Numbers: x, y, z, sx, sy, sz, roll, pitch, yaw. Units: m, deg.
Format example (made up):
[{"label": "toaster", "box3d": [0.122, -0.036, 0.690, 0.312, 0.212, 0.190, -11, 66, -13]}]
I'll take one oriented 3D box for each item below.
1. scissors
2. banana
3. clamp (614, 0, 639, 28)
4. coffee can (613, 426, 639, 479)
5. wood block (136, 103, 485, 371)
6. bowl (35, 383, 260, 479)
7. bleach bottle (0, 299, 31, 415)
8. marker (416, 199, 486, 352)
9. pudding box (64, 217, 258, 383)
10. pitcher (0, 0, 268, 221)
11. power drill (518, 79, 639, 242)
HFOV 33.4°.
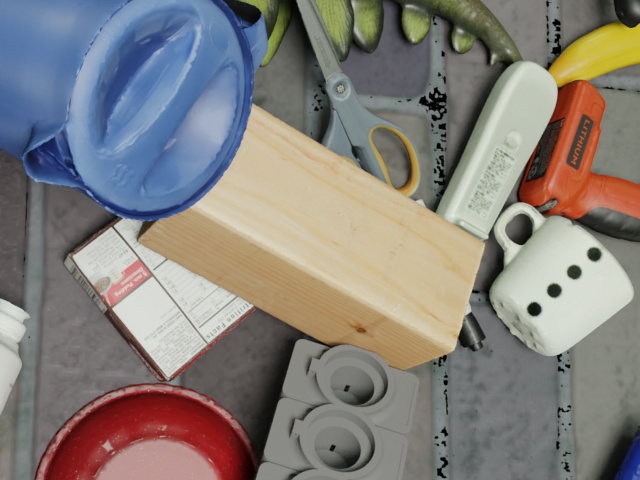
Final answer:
[{"label": "scissors", "box3d": [0.002, -0.090, 0.755, 0.096, 0.016, 0.201, -42, 122, -1]}, {"label": "banana", "box3d": [0.277, -0.149, 0.860, 0.197, 0.037, 0.069, 5, 79, -12]}, {"label": "clamp", "box3d": [0.244, -0.271, 0.857, 0.164, 0.036, 0.210, -35, 89, -35]}, {"label": "coffee can", "box3d": [0.246, 0.219, 0.767, 0.102, 0.103, 0.140, 33, 76, -7]}, {"label": "wood block", "box3d": [-0.005, 0.002, 0.722, 0.206, 0.091, 0.090, 30, 60, -17]}, {"label": "bowl", "box3d": [-0.111, 0.177, 0.715, 0.162, 0.055, 0.162, 2, 81, -12]}, {"label": "bleach bottle", "box3d": [-0.258, 0.152, 0.671, 0.068, 0.103, 0.250, 32, 70, -16]}, {"label": "marker", "box3d": [0.093, 0.027, 0.802, 0.020, 0.020, 0.121, -24, 88, -15]}, {"label": "pudding box", "box3d": [-0.108, 0.029, 0.745, 0.090, 0.039, 0.113, -39, 94, -18]}, {"label": "pitcher", "box3d": [-0.160, -0.113, 0.655, 0.149, 0.243, 0.145, 18, 94, -54]}, {"label": "power drill", "box3d": [0.262, -0.052, 0.832, 0.187, 0.057, 0.184, 24, 77, -9]}]
